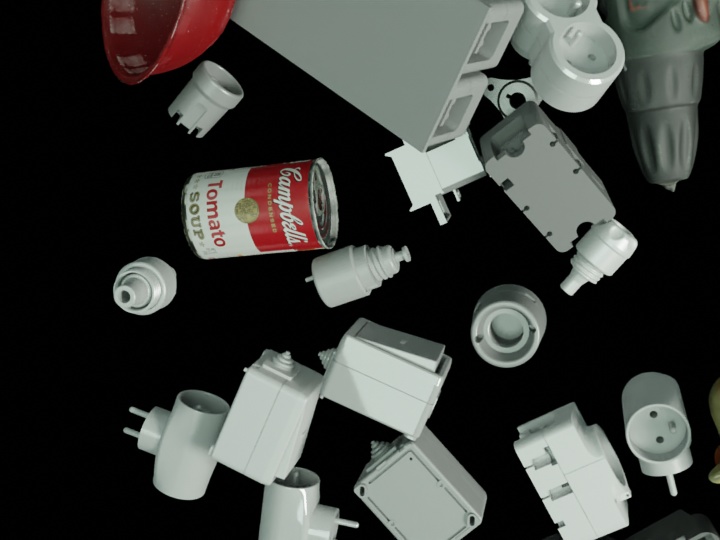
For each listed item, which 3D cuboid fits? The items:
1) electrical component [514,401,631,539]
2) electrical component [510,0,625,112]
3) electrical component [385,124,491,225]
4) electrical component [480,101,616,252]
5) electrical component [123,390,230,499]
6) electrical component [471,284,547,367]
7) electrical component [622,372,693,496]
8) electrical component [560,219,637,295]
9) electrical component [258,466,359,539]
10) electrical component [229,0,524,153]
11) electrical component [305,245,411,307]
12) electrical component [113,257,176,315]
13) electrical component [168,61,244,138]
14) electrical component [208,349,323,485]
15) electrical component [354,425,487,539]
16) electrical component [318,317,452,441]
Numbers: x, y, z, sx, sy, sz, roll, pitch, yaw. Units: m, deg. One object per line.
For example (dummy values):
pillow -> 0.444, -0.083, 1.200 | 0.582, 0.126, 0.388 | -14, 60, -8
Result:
electrical component -> 0.162, 0.150, 0.800 | 0.056, 0.050, 0.089 | -28, 94, 17
electrical component -> 0.125, -0.168, 0.738 | 0.052, 0.073, 0.138 | -16, 73, -17
electrical component -> 0.058, -0.078, 0.783 | 0.064, 0.042, 0.081 | -23, 96, 13
electrical component -> 0.130, -0.067, 0.755 | 0.050, 0.055, 0.089 | -38, 111, 19
electrical component -> -0.152, 0.134, 0.867 | 0.079, 0.044, 0.077 | 20, 104, 8
electrical component -> 0.109, 0.042, 0.793 | 0.055, 0.047, 0.055 | 2, 101, 12
electrical component -> 0.215, 0.121, 0.770 | 0.043, 0.077, 0.079 | -14, 98, 14
electrical component -> 0.169, -0.007, 0.777 | 0.035, 0.035, 0.061 | 40, 108, 2
electrical component -> -0.040, 0.204, 0.857 | 0.079, 0.043, 0.077 | 10, 103, 10
electrical component -> 0.008, -0.178, 0.734 | 0.186, 0.060, 0.105 | 38, 123, 21
electrical component -> 0.000, 0.000, 0.811 | 0.078, 0.040, 0.040 | -19, 96, 15
electrical component -> -0.171, 0.014, 0.838 | 0.043, 0.062, 0.043 | 2, 101, 11
electrical component -> -0.117, -0.128, 0.812 | 0.040, 0.040, 0.046 | 46, 111, 1
electrical component -> -0.065, 0.109, 0.834 | 0.061, 0.062, 0.096 | 26, 105, 6
electrical component -> 0.043, 0.163, 0.822 | 0.062, 0.061, 0.096 | -42, 90, 16
electrical component -> 0.016, 0.074, 0.811 | 0.096, 0.062, 0.061 | 24, 104, 7
